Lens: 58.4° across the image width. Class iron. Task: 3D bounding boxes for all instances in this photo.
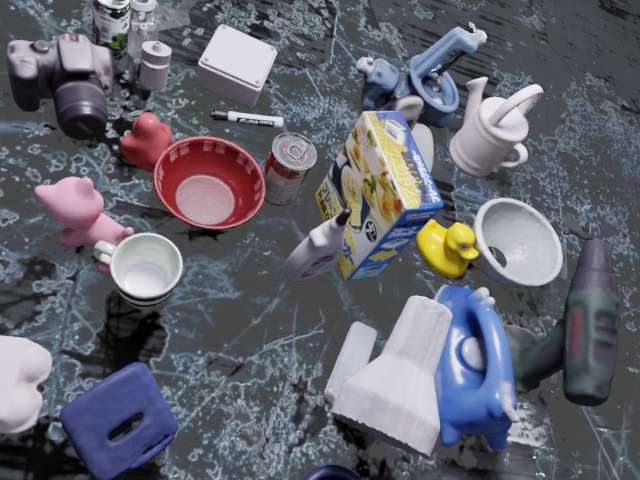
[{"bbox_3d":[0.220,0.156,0.811,0.119,0.141,0.258,9,59,-17],"label":"iron"}]

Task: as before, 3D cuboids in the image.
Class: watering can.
[{"bbox_3d":[0.317,-0.213,1.030,0.173,0.194,0.101,41,55,5],"label":"watering can"}]

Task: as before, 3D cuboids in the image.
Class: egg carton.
[{"bbox_3d":[-0.376,0.153,0.618,0.150,0.069,0.107,9,59,-17],"label":"egg carton"}]

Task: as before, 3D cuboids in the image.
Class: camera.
[{"bbox_3d":[-0.363,-0.220,0.819,0.143,0.100,0.136,-7,65,-25],"label":"camera"}]

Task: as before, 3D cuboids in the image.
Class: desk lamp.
[{"bbox_3d":[0.081,0.168,0.705,0.118,0.213,0.203,27,55,-5],"label":"desk lamp"}]

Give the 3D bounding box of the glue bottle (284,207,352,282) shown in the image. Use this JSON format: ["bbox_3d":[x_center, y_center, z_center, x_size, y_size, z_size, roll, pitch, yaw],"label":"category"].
[{"bbox_3d":[0.007,0.003,0.795,0.078,0.173,0.037,-19,70,-29],"label":"glue bottle"}]

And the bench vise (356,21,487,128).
[{"bbox_3d":[0.177,-0.286,1.000,0.208,0.219,0.121,-4,63,-24],"label":"bench vise"}]

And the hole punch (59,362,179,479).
[{"bbox_3d":[-0.219,0.205,0.638,0.109,0.091,0.101,-32,77,-33],"label":"hole punch"}]

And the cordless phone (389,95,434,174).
[{"bbox_3d":[0.143,-0.166,0.939,0.148,0.185,0.094,-16,68,-28],"label":"cordless phone"}]

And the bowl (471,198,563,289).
[{"bbox_3d":[0.319,0.016,0.972,0.168,0.074,0.167,10,59,-16],"label":"bowl"}]

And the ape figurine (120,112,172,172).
[{"bbox_3d":[-0.248,-0.149,0.829,0.078,0.092,0.076,-10,66,-26],"label":"ape figurine"}]

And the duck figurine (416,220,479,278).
[{"bbox_3d":[0.212,0.002,0.930,0.078,0.086,0.104,-33,77,-33],"label":"duck figurine"}]

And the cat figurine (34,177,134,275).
[{"bbox_3d":[-0.291,-0.030,0.728,0.128,0.117,0.067,32,55,-1],"label":"cat figurine"}]

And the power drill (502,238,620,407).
[{"bbox_3d":[0.348,0.135,0.833,0.076,0.208,0.229,17,57,-12],"label":"power drill"}]

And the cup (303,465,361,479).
[{"bbox_3d":[-0.008,0.319,0.654,0.118,0.095,0.091,-24,72,-31],"label":"cup"}]
